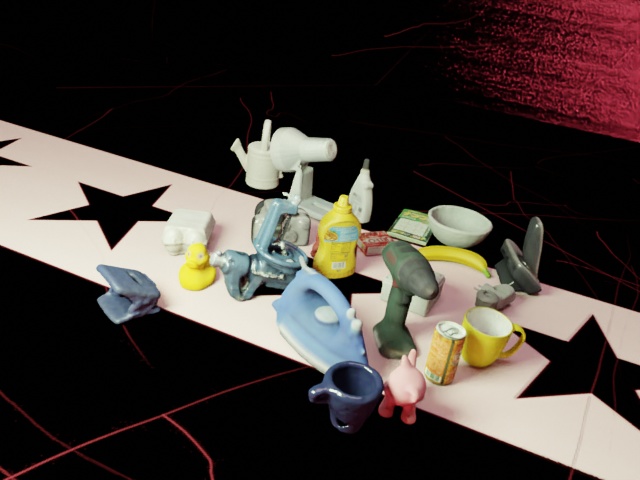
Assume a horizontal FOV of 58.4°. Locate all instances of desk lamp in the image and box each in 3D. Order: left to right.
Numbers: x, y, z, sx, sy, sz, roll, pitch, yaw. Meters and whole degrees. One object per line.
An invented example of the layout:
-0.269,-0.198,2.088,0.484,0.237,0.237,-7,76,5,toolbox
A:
-0.036,-0.188,1.559,0.202,0.213,0.118,22,31,25,desk lamp

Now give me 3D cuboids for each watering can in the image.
-0.169,-0.255,1.671,0.173,0.194,0.100,-4,30,-21,watering can

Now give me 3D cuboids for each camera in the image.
-0.103,-0.056,1.412,0.143,0.101,0.136,-1,29,-16,camera

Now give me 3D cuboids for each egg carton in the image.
-0.303,-0.020,1.326,0.107,0.069,0.150,6,28,-3,egg carton

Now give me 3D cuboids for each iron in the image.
0.019,0.141,1.028,0.119,0.141,0.257,-13,34,-34,iron

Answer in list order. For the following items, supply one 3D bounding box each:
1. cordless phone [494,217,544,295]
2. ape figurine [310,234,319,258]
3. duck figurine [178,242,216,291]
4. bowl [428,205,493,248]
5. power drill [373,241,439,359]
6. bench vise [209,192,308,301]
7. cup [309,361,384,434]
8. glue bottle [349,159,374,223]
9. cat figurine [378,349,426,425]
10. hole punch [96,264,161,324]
0.480,0.019,1.334,0.094,0.185,0.147,6,28,-3,cordless phone
0.012,0.005,1.338,0.078,0.092,0.075,-18,37,-40,ape figurine
-0.255,0.045,1.198,0.077,0.086,0.104,10,28,5,duck figurine
0.360,-0.024,1.503,0.167,0.075,0.167,6,28,-3,bowl
0.156,0.110,1.051,0.076,0.208,0.229,2,28,-10,power drill
-0.107,0.016,1.147,0.208,0.220,0.121,-16,36,-37,bench vise
0.035,0.251,0.875,0.118,0.095,0.091,-6,30,-24,cup
0.115,-0.136,1.544,0.037,0.173,0.077,-13,34,-34,glue bottle
0.139,0.228,0.920,0.067,0.118,0.128,14,28,13,cat figurine
-0.361,0.089,1.081,0.101,0.091,0.108,-16,36,-38,hole punch
